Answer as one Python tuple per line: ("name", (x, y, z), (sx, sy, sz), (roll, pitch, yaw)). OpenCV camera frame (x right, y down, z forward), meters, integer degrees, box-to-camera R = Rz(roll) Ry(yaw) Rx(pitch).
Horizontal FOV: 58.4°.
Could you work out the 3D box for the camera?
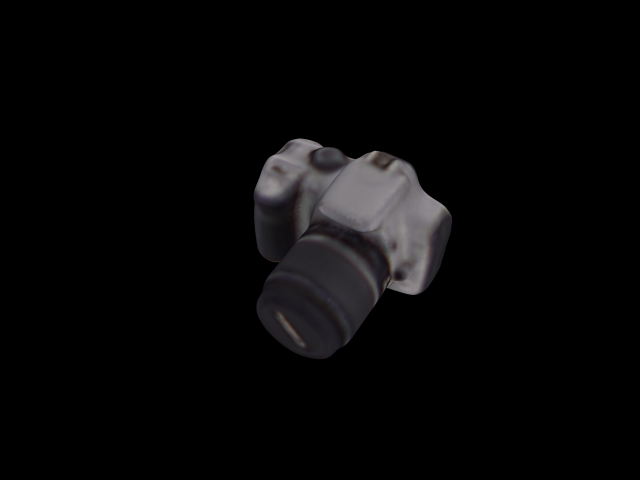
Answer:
("camera", (0.004, 0.001, 0.400), (0.142, 0.101, 0.137), (25, 54, 20))
